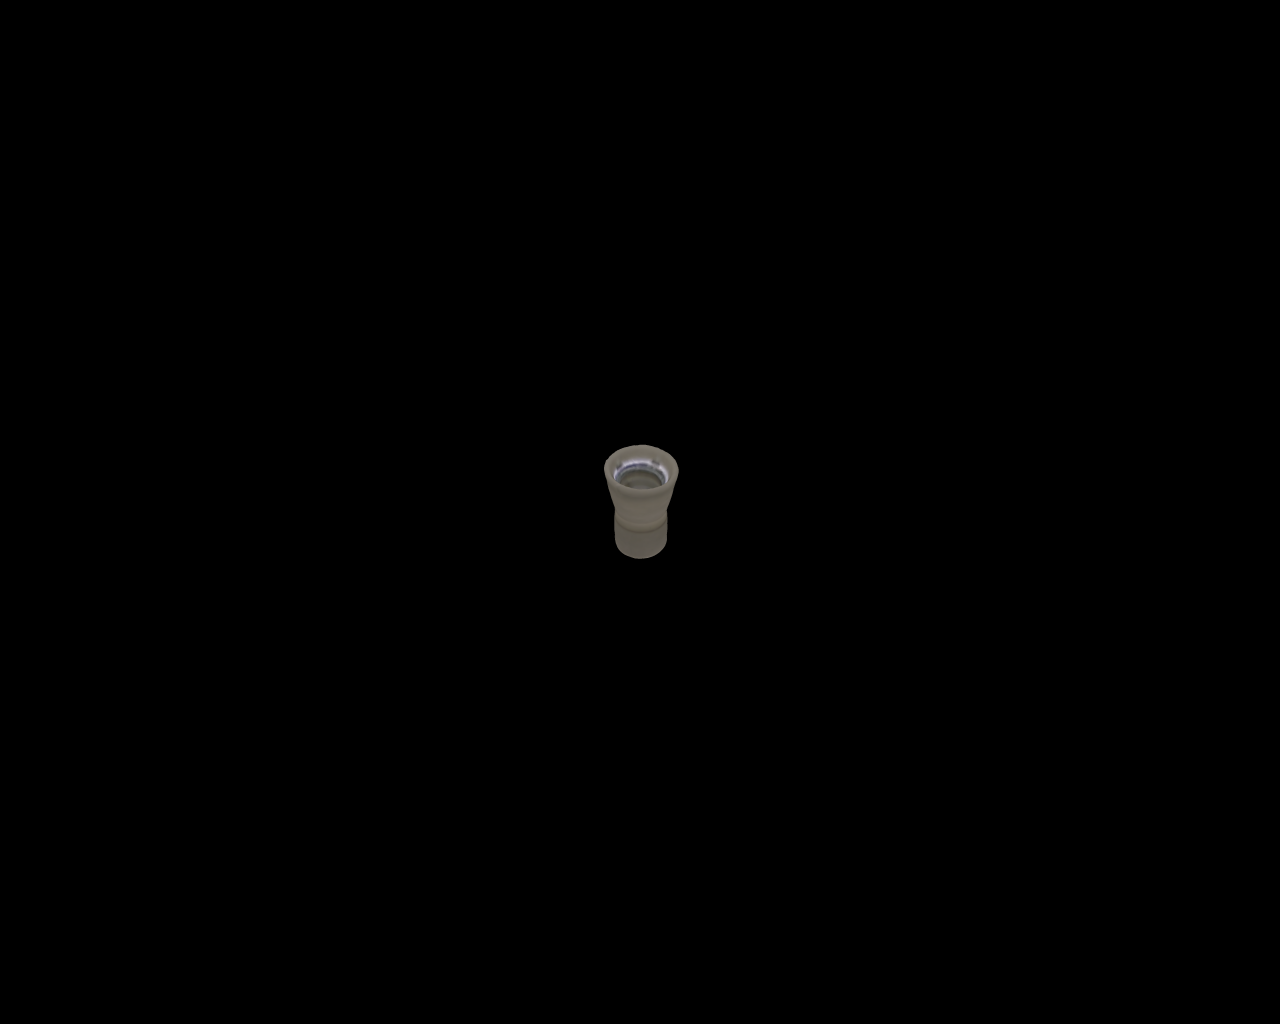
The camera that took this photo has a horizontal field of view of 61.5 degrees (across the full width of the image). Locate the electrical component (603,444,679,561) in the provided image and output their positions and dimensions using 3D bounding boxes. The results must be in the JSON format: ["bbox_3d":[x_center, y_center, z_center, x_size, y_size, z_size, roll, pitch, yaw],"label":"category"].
[{"bbox_3d":[0.001,-0.003,0.650,0.044,0.065,0.044,0,42,0],"label":"electrical component"}]
